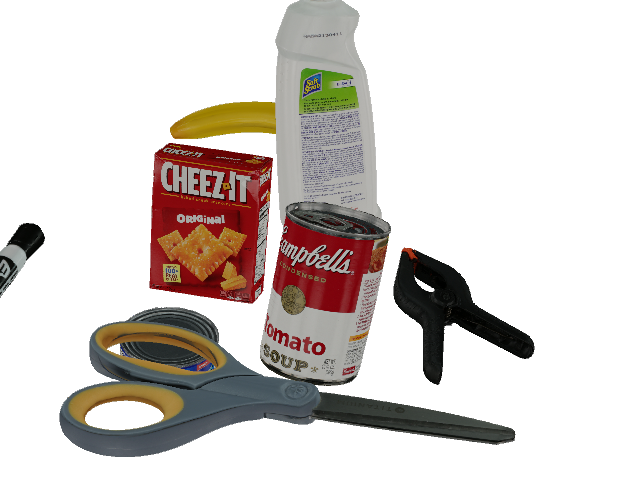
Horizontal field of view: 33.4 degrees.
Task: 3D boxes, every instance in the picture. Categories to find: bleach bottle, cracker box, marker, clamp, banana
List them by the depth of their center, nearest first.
[{"bbox_3d":[-0.203,0.027,0.656,0.020,0.020,0.121,0,35,18],"label":"marker"},{"bbox_3d":[0.009,-0.125,0.997,0.102,0.251,0.068,-10,31,-17],"label":"bleach bottle"},{"bbox_3d":[0.135,0.071,1.072,0.120,0.039,0.171,-1,44,-22],"label":"clamp"},{"bbox_3d":[-0.078,-0.137,1.256,0.198,0.037,0.069,8,40,18],"label":"banana"},{"bbox_3d":[-0.163,-0.023,1.571,0.164,0.214,0.072,9,20,10],"label":"cracker box"}]

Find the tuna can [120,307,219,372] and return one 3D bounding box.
[{"bbox_3d":[-0.132,0.096,0.927,0.086,0.034,0.086,5,31,-3],"label":"tuna can"}]

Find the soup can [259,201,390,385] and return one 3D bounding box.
[{"bbox_3d":[0.002,0.033,0.684,0.068,0.102,0.068,11,15,-3],"label":"soup can"}]

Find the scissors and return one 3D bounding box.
[{"bbox_3d":[-0.026,0.079,0.465,0.202,0.016,0.096,16,33,23],"label":"scissors"}]
